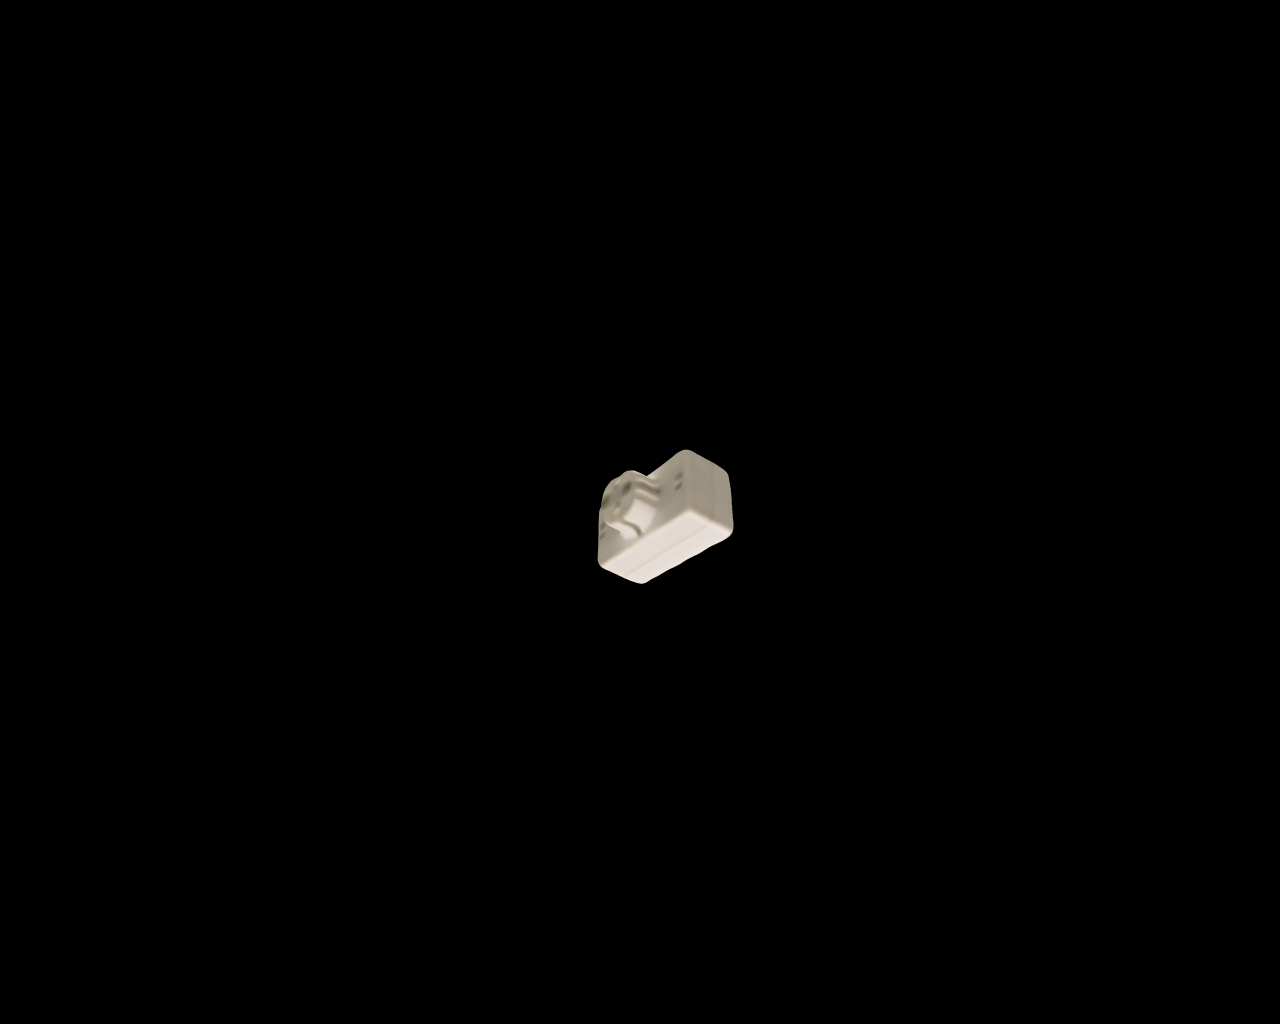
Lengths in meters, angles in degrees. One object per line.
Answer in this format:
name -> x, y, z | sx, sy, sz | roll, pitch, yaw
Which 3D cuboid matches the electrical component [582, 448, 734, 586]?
electrical component -> 0.001, -0.003, 0.650 | 0.075, 0.047, 0.083 | 27, -44, -33
